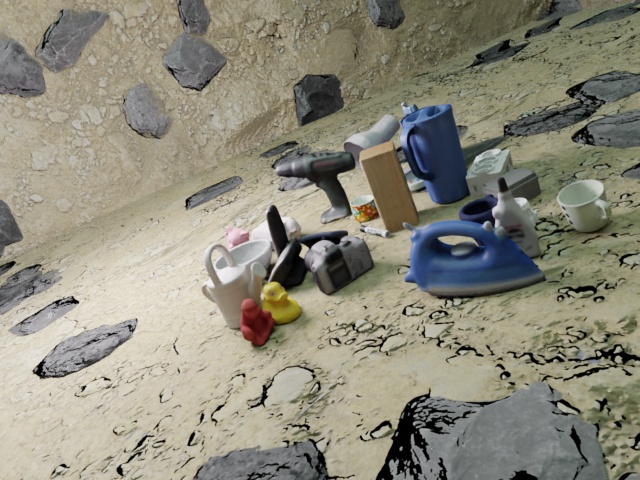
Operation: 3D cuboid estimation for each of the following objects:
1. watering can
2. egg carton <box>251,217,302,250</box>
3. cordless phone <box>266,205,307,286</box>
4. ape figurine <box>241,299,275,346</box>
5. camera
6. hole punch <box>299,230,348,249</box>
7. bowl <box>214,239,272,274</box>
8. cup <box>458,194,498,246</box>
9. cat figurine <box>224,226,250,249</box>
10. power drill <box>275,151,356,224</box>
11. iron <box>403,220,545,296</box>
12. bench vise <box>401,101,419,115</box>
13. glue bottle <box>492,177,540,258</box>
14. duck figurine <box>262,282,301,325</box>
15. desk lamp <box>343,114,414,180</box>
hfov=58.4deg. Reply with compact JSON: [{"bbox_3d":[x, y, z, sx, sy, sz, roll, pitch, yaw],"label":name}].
[{"bbox_3d":[-0.199,0.094,1.305,0.172,0.194,0.101,-20,21,6],"label":"watering can"},{"bbox_3d":[-0.127,-0.018,1.672,0.149,0.069,0.107,0,31,45],"label":"egg carton"},{"bbox_3d":[-0.106,0.017,1.408,0.094,0.185,0.147,-17,22,15],"label":"cordless phone"},{"bbox_3d":[-0.139,0.167,1.211,0.078,0.092,0.076,-30,22,-18],"label":"ape figurine"},{"bbox_3d":[0.027,0.040,1.335,0.143,0.101,0.136,-31,23,-19],"label":"camera"},{"bbox_3d":[0.013,0.005,1.446,0.108,0.091,0.101,-12,24,27],"label":"hole punch"},{"bbox_3d":[-0.195,0.068,1.526,0.167,0.075,0.167,-20,21,8],"label":"bowl"},{"bbox_3d":[0.350,-0.036,1.200,0.091,0.095,0.118,-6,27,36],"label":"cup"},{"bbox_3d":[-0.242,0.005,1.666,0.067,0.118,0.127,-33,23,-24],"label":"cat figurine"},{"bbox_3d":[0.008,-0.159,1.680,0.229,0.209,0.075,-20,22,8],"label":"power drill"},{"bbox_3d":[0.277,0.019,1.078,0.257,0.142,0.119,-6,27,37],"label":"iron"},{"bbox_3d":[0.327,-0.319,1.726,0.206,0.220,0.122,1,32,46],"label":"bench vise"},{"bbox_3d":[0.363,-0.041,1.091,0.078,0.173,0.037,-15,23,19],"label":"glue bottle"},{"bbox_3d":[-0.097,0.131,1.262,0.078,0.086,0.104,-36,25,-31],"label":"duck figurine"},{"bbox_3d":[0.192,-0.249,1.703,0.204,0.214,0.117,-33,23,-24],"label":"desk lamp"}]
